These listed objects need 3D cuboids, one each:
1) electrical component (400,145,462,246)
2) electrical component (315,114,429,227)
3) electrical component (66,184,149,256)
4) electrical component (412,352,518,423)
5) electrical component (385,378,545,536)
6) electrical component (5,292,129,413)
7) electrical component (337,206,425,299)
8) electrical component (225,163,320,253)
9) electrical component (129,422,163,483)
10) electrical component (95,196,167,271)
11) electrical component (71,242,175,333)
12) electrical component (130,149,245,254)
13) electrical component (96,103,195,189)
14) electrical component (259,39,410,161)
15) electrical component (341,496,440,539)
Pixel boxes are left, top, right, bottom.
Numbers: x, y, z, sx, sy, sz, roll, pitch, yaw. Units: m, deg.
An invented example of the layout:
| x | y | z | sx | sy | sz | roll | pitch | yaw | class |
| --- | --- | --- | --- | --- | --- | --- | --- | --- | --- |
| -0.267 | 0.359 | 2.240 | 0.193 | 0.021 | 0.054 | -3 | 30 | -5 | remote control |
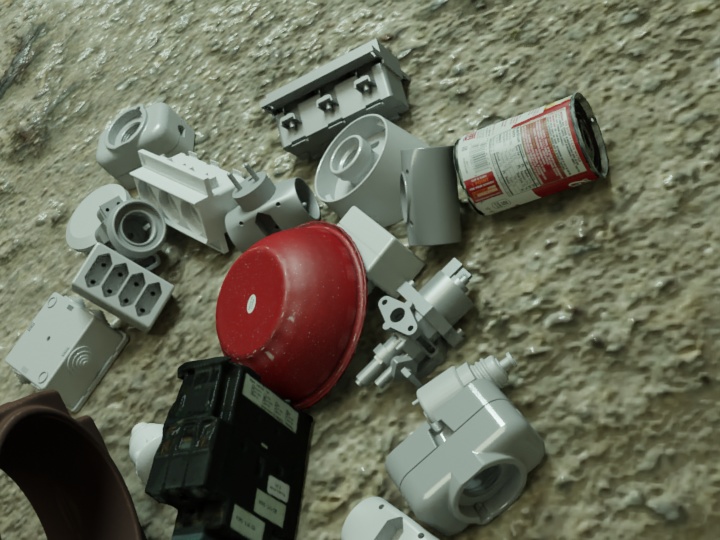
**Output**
| x | y | z | sx | sy | sz | roll | pitch | yaw | class |
| --- | --- | --- | --- | --- | --- | --- | --- | --- | --- |
| 0.055 | -0.061 | 0.876 | 0.044 | 0.077 | 0.079 | -6 | 6 | -4 | electrical component |
| 0.010 | -0.086 | 0.946 | 0.099 | 0.064 | 0.099 | -33 | 39 | 32 | electrical component |
| -0.259 | -0.044 | 1.111 | 0.080 | 0.051 | 0.080 | -20 | 48 | 24 | electrical component |
| 0.077 | 0.085 | 0.763 | 0.078 | 0.040 | 0.040 | -36 | 43 | 9 | electrical component |
| 0.073 | 0.129 | 0.722 | 0.095 | 0.053 | 0.059 | -42 | 43 | 3 | electrical component |
| -0.285 | 0.077 | 1.039 | 0.100 | 0.048 | 0.099 | 22 | 74 | 44 | electrical component |
| 0.000 | 0.000 | 0.882 | 0.076 | 0.047 | 0.066 | -51 | 43 | 1 | electrical component |
| -0.089 | -0.062 | 0.975 | 0.077 | 0.079 | 0.043 | -26 | 28 | 19 | electrical component |
| -0.173 | 0.149 | 0.902 | 0.048 | 0.048 | 0.062 | -50 | 36 | -6 | electrical component |
| -0.220 | -0.036 | 1.042 | 0.058 | 0.078 | 0.057 | -34 | 4 | -27 | electrical component |
| -0.227 | 0.021 | 1.026 | 0.047 | 0.083 | 0.076 | -61 | 7 | -17 | electrical component |
| -0.162 | -0.073 | 1.044 | 0.063 | 0.078 | 0.121 | -31 | 35 | -29 | electrical component |
| -0.234 | -0.136 | 1.156 | 0.095 | 0.059 | 0.053 | -21 | 48 | 23 | electrical component |
| -0.020 | -0.155 | 1.002 | 0.121 | 0.079 | 0.063 | -23 | 69 | 22 | electrical component |
| 0.017 | 0.202 | 0.715 | 0.077 | 0.043 | 0.079 | 26 | 76 | 46 | electrical component |
